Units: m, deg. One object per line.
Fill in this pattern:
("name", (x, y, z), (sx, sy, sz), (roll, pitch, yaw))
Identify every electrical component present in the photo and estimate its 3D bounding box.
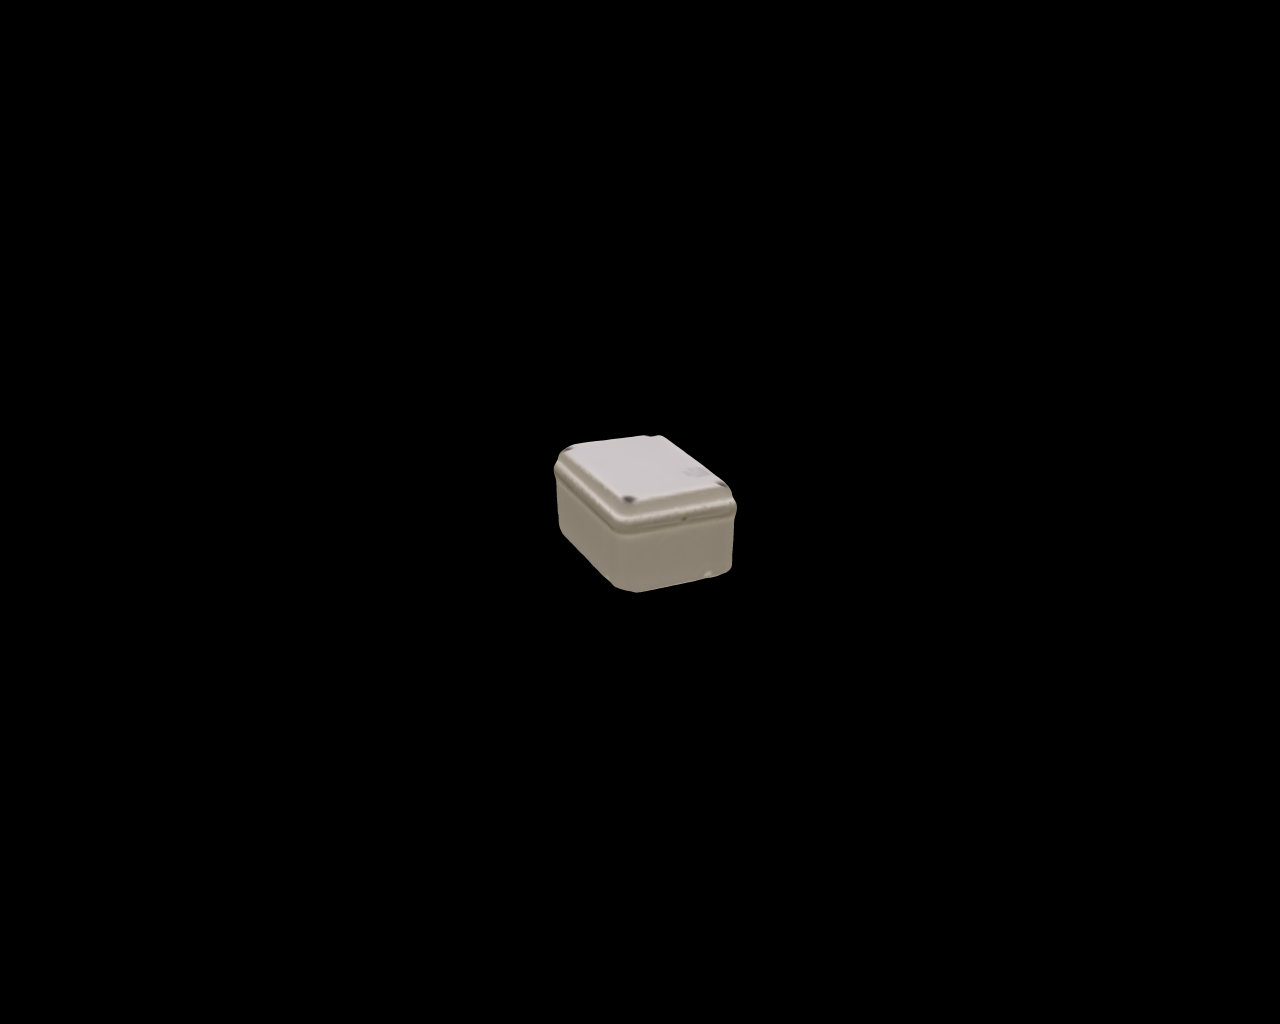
("electrical component", (0.001, -0.003, 0.650), (0.078, 0.057, 0.113), (-10, 24, -22))
